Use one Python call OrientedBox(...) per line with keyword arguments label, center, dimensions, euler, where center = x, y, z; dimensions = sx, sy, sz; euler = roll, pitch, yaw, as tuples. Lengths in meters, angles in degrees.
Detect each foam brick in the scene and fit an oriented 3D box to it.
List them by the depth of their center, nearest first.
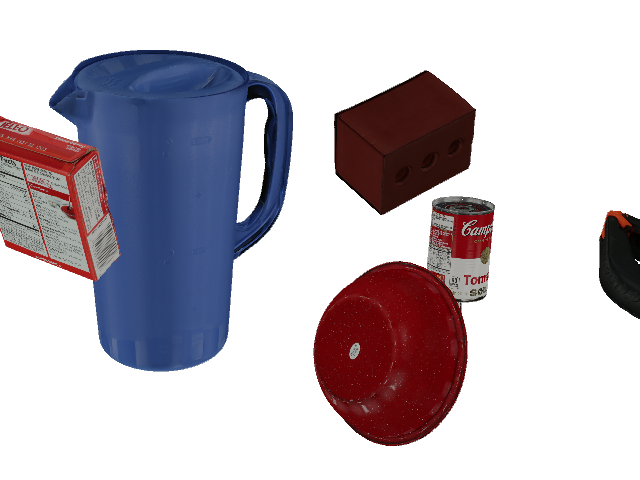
OrientedBox(label="foam brick", center=(0.054, -0.063, 0.685), dimensions=(0.078, 0.053, 0.051), euler=(-29, 51, -24))

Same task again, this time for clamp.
OrientedBox(label="clamp", center=(0.252, 0.042, 0.714), dimensions=(0.120, 0.039, 0.171), euler=(-2, 45, -19))

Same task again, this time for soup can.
OrientedBox(label="soup can", center=(0.152, 0.009, 1.164), dimensions=(0.068, 0.102, 0.068), euler=(2, 16, -1))

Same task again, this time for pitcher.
OrientedBox(label="pitcher", center=(-0.115, -0.024, 0.853), dimensions=(0.149, 0.243, 0.144), euler=(12, 26, 18))

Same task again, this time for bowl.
OrientedBox(label="bowl", center=(0.046, 0.095, 0.918), dimensions=(0.162, 0.162, 0.055), euler=(0, -8, 44))

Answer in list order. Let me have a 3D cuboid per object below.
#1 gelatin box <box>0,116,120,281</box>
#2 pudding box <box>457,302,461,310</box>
OrientedBox(label="gelatin box", center=(-0.163, -0.025, 0.643), dimensions=(0.073, 0.089, 0.030), euler=(18, 47, 21))
OrientedBox(label="pudding box", center=(0.137, 0.097, 1.561), dimensions=(0.113, 0.039, 0.090), euler=(-14, 22, -20))
